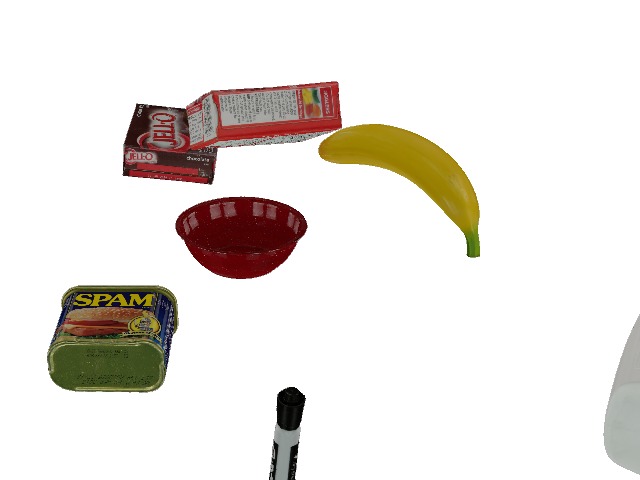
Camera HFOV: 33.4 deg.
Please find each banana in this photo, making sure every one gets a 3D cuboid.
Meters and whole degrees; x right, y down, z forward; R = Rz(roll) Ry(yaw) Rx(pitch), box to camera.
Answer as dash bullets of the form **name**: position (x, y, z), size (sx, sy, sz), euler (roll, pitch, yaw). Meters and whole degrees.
- **banana**: position (0.071, -0.061, 0.923), size (0.037, 0.070, 0.198), euler (2, 28, -48)

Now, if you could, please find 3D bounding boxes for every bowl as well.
- **bowl**: position (-0.098, 0.002, 1.316), size (0.162, 0.055, 0.162), euler (2, 26, -1)

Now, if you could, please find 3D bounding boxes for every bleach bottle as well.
- **bleach bottle**: position (0.264, 0.080, 0.735), size (0.103, 0.068, 0.250), euler (11, 22, 21)

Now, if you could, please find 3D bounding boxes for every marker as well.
- **marker**: position (-0.025, 0.149, 0.727), size (0.020, 0.121, 0.020), euler (5, 32, -3)

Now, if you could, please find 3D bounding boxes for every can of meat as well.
- **can of meat**: position (-0.176, 0.084, 0.908), size (0.102, 0.057, 0.084), euler (0, 30, -1)

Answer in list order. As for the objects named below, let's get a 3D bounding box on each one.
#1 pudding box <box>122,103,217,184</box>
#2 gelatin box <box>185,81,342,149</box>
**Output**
- **pudding box**: position (-0.149, -0.098, 1.077), size (0.090, 0.039, 0.113), euler (6, 26, -6)
- **gelatin box**: position (-0.035, -0.073, 0.625), size (0.073, 0.030, 0.089), euler (-6, 3, -16)
